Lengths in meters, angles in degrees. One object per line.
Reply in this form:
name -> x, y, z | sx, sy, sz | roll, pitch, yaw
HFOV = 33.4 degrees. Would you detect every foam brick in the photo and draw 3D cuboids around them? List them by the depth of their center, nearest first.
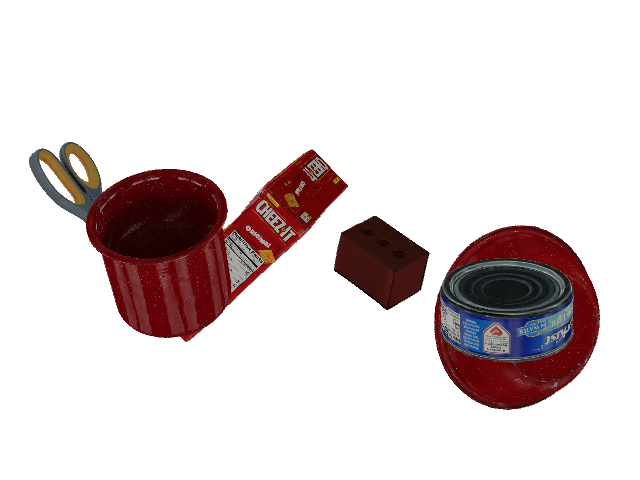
foam brick -> 0.060, 0.021, 1.064 | 0.052, 0.051, 0.078 | -27, 49, -36

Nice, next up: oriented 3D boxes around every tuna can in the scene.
tuna can -> 0.120, 0.043, 0.690 | 0.086, 0.034, 0.086 | -3, 23, 1

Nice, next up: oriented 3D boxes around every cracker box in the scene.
cracker box -> -0.083, 0.002, 1.232 | 0.214, 0.072, 0.164 | -42, 3, 26

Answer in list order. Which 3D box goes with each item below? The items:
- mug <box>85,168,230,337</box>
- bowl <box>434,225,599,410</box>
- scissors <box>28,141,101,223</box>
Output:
mug -> -0.113, 0.006, 0.731 | 0.093, 0.081, 0.117 | -33, 50, -26
bowl -> 0.179, 0.069, 0.902 | 0.161, 0.162, 0.055 | 0, 5, -22
scissors -> -0.218, -0.022, 1.087 | 0.016, 0.201, 0.096 | -28, 25, 25
